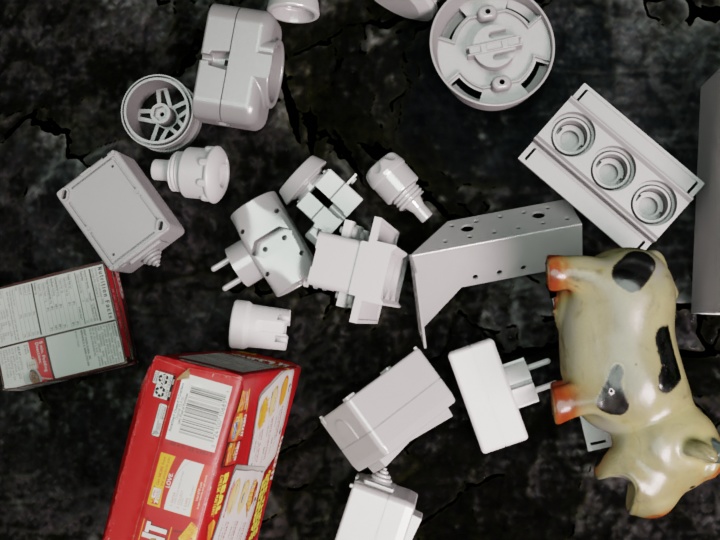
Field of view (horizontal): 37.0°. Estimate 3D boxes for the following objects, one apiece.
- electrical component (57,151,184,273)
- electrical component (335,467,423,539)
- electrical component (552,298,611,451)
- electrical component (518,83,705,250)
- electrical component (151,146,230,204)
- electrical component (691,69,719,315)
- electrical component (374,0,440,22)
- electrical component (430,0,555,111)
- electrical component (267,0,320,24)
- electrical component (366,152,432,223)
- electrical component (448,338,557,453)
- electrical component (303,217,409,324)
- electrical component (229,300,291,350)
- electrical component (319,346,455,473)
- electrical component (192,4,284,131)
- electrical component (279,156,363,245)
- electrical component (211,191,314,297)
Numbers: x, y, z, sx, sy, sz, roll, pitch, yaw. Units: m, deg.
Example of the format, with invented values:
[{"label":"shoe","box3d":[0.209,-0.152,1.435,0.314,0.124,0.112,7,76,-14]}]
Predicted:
[{"label":"electrical component","box3d":[-0.192,-0.041,0.892,0.062,0.061,0.096,-37,85,3]},{"label":"electrical component","box3d":[0.014,0.207,0.861,0.061,0.062,0.096,18,90,6]},{"label":"electrical component","box3d":[0.203,0.073,0.847,0.079,0.063,0.121,-13,86,5]},{"label":"electrical component","box3d":[0.197,-0.077,0.854,0.121,0.063,0.078,42,92,6]},{"label":"electrical component","box3d":[-0.143,-0.081,0.898,0.062,0.048,0.048,6,88,13]},{"label":"electrical component","box3d":[0.299,-0.058,0.822,0.060,0.105,0.186,3,88,6]},{"label":"electrical component","box3d":[0.036,-0.242,0.870,0.080,0.080,0.051,32,86,6]},{"label":"electrical component","box3d":[0.107,-0.177,0.867,0.099,0.064,0.099,0,88,6]},{"label":"electrical component","box3d":[-0.054,-0.244,0.898,0.044,0.044,0.065,3,83,6]},{"label":"electrical component","box3d":[0.035,-0.065,0.884,0.035,0.035,0.061,-42,87,3]},{"label":"electrical component","box3d":[0.120,0.094,0.863,0.076,0.047,0.083,-20,86,4]},{"label":"electrical component","box3d":[0.000,0.000,0.841,0.063,0.121,0.078,13,89,9]},{"label":"electrical component","box3d":[-0.083,0.047,0.889,0.046,0.040,0.040,7,88,1]},{"label":"electrical component","box3d":[0.029,0.110,0.852,0.096,0.062,0.061,-33,84,-32]},{"label":"electrical component","box3d":[-0.098,-0.166,0.892,0.059,0.054,0.095,10,89,6]},{"label":"electrical component","box3d":[-0.033,-0.061,0.886,0.055,0.048,0.066,43,92,-2]},{"label":"electrical component","box3d":[-0.085,-0.012,0.889,0.079,0.043,0.077,-31,85,3]}]
